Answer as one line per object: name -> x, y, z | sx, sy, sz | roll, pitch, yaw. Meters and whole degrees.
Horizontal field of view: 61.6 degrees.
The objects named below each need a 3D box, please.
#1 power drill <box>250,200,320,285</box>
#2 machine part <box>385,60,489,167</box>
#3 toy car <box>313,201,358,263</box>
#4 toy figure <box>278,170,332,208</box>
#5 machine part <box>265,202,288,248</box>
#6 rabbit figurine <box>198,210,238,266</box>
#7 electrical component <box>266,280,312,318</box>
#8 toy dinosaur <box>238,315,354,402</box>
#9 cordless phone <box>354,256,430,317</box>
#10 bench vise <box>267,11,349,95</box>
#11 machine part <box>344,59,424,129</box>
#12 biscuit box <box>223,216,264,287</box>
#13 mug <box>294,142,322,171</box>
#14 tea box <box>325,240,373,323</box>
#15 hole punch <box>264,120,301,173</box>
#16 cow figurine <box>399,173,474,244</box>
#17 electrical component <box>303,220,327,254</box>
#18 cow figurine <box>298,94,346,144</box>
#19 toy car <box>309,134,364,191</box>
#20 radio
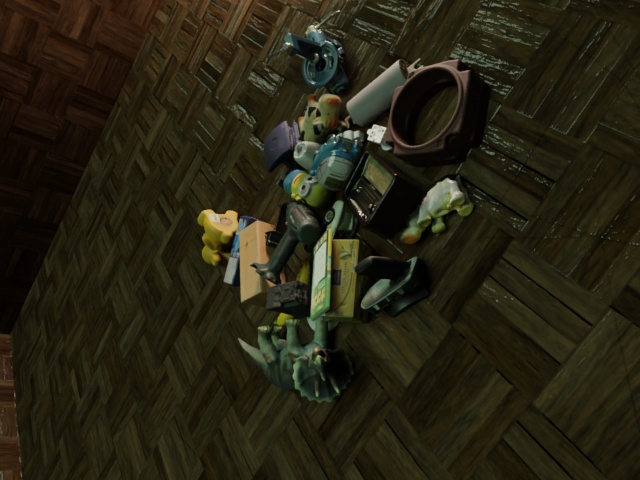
power drill -> -0.084, 0.004, 1.337 | 0.207, 0.086, 0.232 | -51, 23, -2
machine part -> 0.241, -0.262, 1.128 | 0.202, 0.087, 0.201 | 4, 78, 47
toy car -> 0.039, 0.008, 1.260 | 0.056, 0.073, 0.201 | 6, 81, 50
toy figure -> -0.037, -0.137, 1.398 | 0.180, 0.089, 0.082 | 24, 98, 58
machine part -> -0.098, -0.037, 1.442 | 0.039, 0.084, 0.139 | 128, 159, -66
rabbit figurine -> -0.305, 0.013, 1.638 | 0.162, 0.122, 0.173 | 56, 131, 32
electrical component -> -0.058, 0.142, 1.255 | 0.134, 0.115, 0.058 | -19, 58, 44
toy dinosaur -> -0.065, 0.285, 1.249 | 0.405, 0.131, 0.192 | -26, 65, 51
cordless phone -> 0.115, 0.086, 1.063 | 0.146, 0.184, 0.089 | -39, 55, 32
bench vise -> -0.016, -0.488, 1.397 | 0.129, 0.240, 0.223 | -22, 76, 38
machine part -> 0.146, -0.344, 1.270 | 0.243, 0.079, 0.079 | -32, 54, 38
biscuit box -> -0.216, 0.035, 1.546 | 0.059, 0.062, 0.202 | 7, 81, 50
mug -> -0.007, -0.208, 1.368 | 0.110, 0.107, 0.080 | 14, 88, 52
tea box -> 0.065, 0.091, 1.172 | 0.068, 0.098, 0.169 | -2, 72, 24
hole punch -> -0.101, -0.252, 1.470 | 0.115, 0.092, 0.142 | 111, 155, -52
cow figurine -> 0.221, -0.065, 1.088 | 0.167, 0.068, 0.098 | -35, 46, 31
electrical component -> -0.002, -0.005, 1.339 | 0.102, 0.045, 0.078 | -55, 15, 15
cow figurine -> 0.003, -0.303, 1.373 | 0.195, 0.085, 0.127 | 131, 134, -63
toy car -> 0.040, -0.169, 1.267 | 0.161, 0.109, 0.103 | 129, 154, -60
radio -> 0.124, -0.100, 1.152 | 0.131, 0.073, 0.230 | -60, 19, 15
